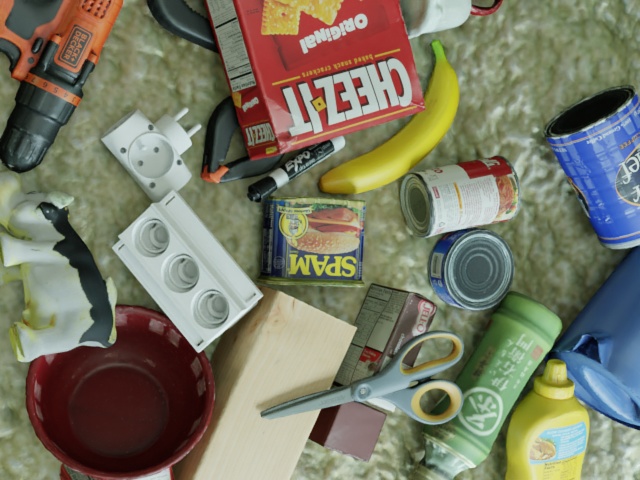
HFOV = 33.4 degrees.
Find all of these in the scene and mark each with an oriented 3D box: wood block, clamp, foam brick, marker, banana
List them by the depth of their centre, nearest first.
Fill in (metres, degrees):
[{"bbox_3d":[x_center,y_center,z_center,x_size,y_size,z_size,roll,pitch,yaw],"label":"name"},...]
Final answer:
[{"bbox_3d":[-0.127,-0.262,0.961,0.210,0.036,0.164,48,70,-21],"label":"clamp"},{"bbox_3d":[-0.060,0.153,0.989,0.090,0.090,0.206,27,83,-22],"label":"wood block"},{"bbox_3d":[-0.042,-0.114,1.006,0.120,0.039,0.171,35,82,-16],"label":"clamp"},{"bbox_3d":[-0.023,-0.069,1.009,0.120,0.020,0.020,-36,107,-33],"label":"marker"},{"bbox_3d":[0.019,0.176,1.029,0.053,0.078,0.051,25,83,-22],"label":"foam brick"},{"bbox_3d":[0.081,-0.106,1.060,0.069,0.037,0.197,38,76,5],"label":"banana"}]

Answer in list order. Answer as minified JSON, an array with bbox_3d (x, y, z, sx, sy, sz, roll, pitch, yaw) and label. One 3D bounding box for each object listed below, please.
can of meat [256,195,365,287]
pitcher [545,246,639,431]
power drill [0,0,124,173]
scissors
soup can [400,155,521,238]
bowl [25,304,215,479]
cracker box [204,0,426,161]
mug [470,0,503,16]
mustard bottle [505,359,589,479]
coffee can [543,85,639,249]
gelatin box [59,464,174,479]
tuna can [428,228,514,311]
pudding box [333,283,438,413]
[{"bbox_3d":[-0.007,0.001,1.019,0.102,0.058,0.084,3,90,-22],"label":"can of meat"},{"bbox_3d":[0.363,0.078,1.143,0.145,0.149,0.242,40,75,0],"label":"pitcher"},{"bbox_3d":[-0.281,-0.171,0.896,0.187,0.057,0.184,27,87,-23],"label":"power drill"},{"bbox_3d":[0.051,0.151,0.976,0.201,0.016,0.096,-27,103,-16],"label":"scissors"},{"bbox_3d":[0.140,-0.043,1.068,0.102,0.069,0.068,-12,98,-20],"label":"soup can"},{"bbox_3d":[-0.175,0.140,0.938,0.162,0.055,0.162,6,59,-10],"label":"bowl"},{"bbox_3d":[-0.009,-0.197,0.962,0.164,0.072,0.214,-19,98,-26],"label":"cracker box"},{"bbox_3d":[0.157,-0.278,1.046,0.081,0.093,0.117,3,82,-27],"label":"mug"},{"bbox_3d":[0.236,0.217,1.111,0.096,0.058,0.192,-5,107,-30],"label":"mustard bottle"},{"bbox_3d":[0.311,-0.076,1.115,0.102,0.103,0.140,-35,105,-16],"label":"coffee can"},{"bbox_3d":[-0.182,0.212,0.952,0.089,0.073,0.030,-13,100,-21],"label":"gelatin box"},{"bbox_3d":[0.156,0.029,1.098,0.086,0.034,0.086,-2,94,-22],"label":"tuna can"},{"bbox_3d":[0.061,0.102,1.034,0.039,0.090,0.113,27,84,-20],"label":"pudding box"}]
